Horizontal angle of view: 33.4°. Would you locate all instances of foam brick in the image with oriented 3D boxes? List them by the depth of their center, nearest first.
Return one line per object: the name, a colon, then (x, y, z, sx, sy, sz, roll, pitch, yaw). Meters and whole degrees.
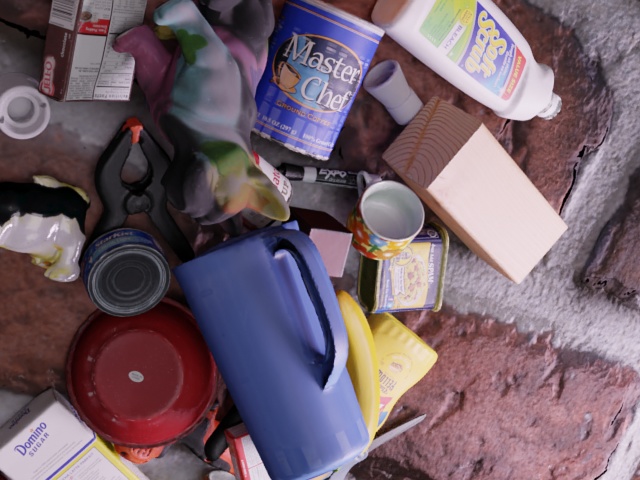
foam brick: (-0.007, 0.001, 1.137, 0.051, 0.078, 0.053, 8, 105, -25)

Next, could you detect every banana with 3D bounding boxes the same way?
banana: (0.040, 0.152, 1.173, 0.069, 0.037, 0.198, -1, 90, -60)

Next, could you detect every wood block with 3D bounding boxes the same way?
wood block: (0.172, -0.051, 1.168, 0.091, 0.090, 0.205, -49, 130, 0)

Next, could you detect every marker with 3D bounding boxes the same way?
marker: (0.009, -0.068, 1.151, 0.121, 0.020, 0.020, 5, 107, -25)

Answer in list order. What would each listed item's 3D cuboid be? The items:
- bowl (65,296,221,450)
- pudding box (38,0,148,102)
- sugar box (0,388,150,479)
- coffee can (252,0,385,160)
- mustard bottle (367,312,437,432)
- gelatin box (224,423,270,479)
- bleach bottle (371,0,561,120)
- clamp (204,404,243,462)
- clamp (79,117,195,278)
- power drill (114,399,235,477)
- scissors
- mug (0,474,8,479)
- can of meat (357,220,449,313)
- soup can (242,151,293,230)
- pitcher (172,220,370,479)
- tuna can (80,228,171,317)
bowl: (-0.182, 0.135, 1.084, 0.162, 0.055, 0.162, 0, 87, -3)
pudding box: (-0.206, -0.184, 0.978, 0.089, 0.039, 0.113, -13, 122, -59)
sugar box: (-0.262, 0.246, 1.140, 0.093, 0.048, 0.176, -40, 116, -5)
coffee can: (-0.010, -0.163, 1.057, 0.102, 0.103, 0.140, 18, 102, -28)
mustard bottle: (0.044, 0.179, 1.239, 0.096, 0.058, 0.191, 39, 92, -30)
gelatin box: (-0.050, 0.220, 1.127, 0.089, 0.030, 0.073, -20, 112, -23)
bleach bottle: (0.175, -0.208, 1.147, 0.250, 0.068, 0.102, 29, 96, -32)
clamp: (-0.046, 0.144, 1.149, 0.164, 0.036, 0.210, -3, 102, -30)
clamp: (-0.194, -0.034, 1.065, 0.120, 0.039, 0.171, -17, 117, -21)
power drill: (-0.110, 0.185, 1.177, 0.187, 0.057, 0.184, 31, 92, -28)
scissors: (0.042, 0.278, 1.302, 0.201, 0.016, 0.096, -13, 116, -19)
mug: (-0.373, 0.274, 1.085, 0.117, 0.093, 0.081, 23, 95, 8)
can of meat: (0.092, 0.032, 1.205, 0.083, 0.057, 0.102, -3, 110, -20)
soup can: (-0.086, -0.063, 1.083, 0.102, 0.069, 0.068, 39, 91, -30)
pitcher: (-0.036, 0.108, 1.045, 0.145, 0.149, 0.243, -22, 89, 3)
tuna can: (-0.192, 0.033, 1.060, 0.086, 0.034, 0.086, -10, 122, -17)
